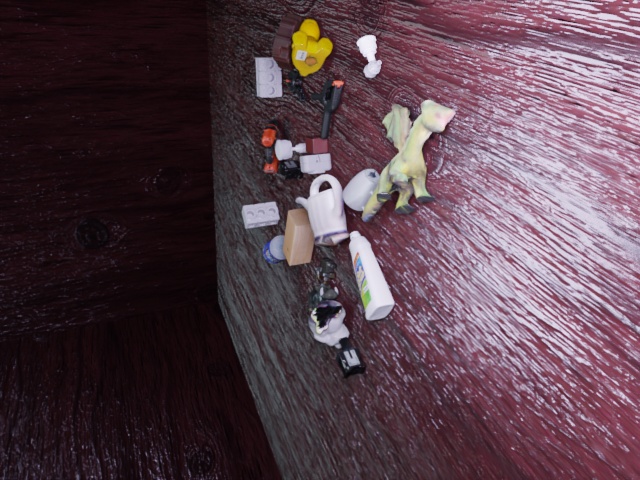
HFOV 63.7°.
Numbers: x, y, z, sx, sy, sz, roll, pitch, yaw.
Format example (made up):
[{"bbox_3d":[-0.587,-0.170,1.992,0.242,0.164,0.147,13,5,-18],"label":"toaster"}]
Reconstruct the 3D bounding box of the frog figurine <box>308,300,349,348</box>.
[{"bbox_3d":[0.037,0.281,1.714,0.123,0.140,0.156,14,153,31],"label":"frog figurine"}]

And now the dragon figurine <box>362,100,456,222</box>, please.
[{"bbox_3d":[0.182,-0.196,1.210,0.406,0.122,0.246,152,124,-65],"label":"dragon figurine"}]

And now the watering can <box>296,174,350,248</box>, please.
[{"bbox_3d":[0.005,-0.084,1.666,0.344,0.104,0.226,155,106,-67],"label":"watering can"}]
